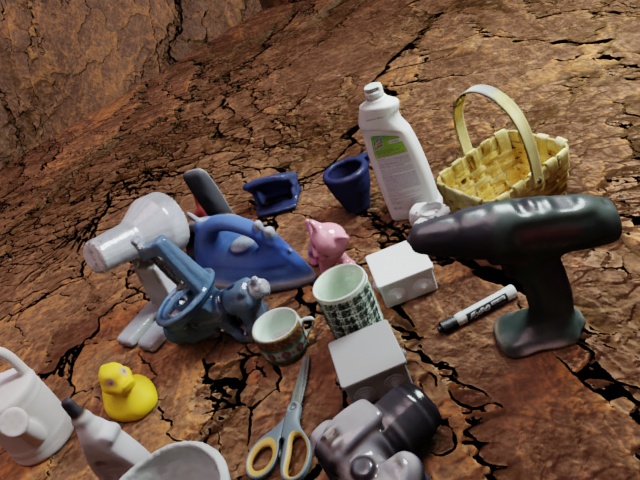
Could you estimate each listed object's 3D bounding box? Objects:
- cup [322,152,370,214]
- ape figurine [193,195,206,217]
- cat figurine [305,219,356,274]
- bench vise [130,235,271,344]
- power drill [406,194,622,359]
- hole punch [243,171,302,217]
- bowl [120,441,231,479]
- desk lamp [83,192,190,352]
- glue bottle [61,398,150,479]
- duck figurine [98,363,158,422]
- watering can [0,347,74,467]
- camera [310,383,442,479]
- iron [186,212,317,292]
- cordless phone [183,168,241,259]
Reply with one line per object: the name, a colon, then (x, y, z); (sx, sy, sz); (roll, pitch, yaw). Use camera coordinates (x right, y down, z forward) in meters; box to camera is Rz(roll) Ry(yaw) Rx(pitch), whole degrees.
cup: (0.069, -0.108, 1.118); (0.091, 0.095, 0.118); (11, 45, 42)
ape figurine: (-0.251, -0.077, 1.282); (0.078, 0.092, 0.076); (-26, 32, -4)
cat figurine: (0.009, 0.003, 0.968); (0.067, 0.118, 0.127); (-30, 32, -11)
bench vise: (-0.187, 0.065, 0.906); (0.207, 0.220, 0.121); (-21, 32, 5)
power drill: (0.237, 0.039, 0.680); (0.229, 0.209, 0.075); (-18, 32, 10)
hole punch: (-0.104, -0.116, 1.245); (0.108, 0.091, 0.101); (-13, 33, 16)
bowl: (-0.165, 0.320, 0.649); (0.167, 0.075, 0.167); (-17, 32, 11)
desk lamp: (-0.307, 0.049, 1.013); (0.117, 0.214, 0.203); (0, 39, 33)
glue bottle: (-0.269, 0.256, 0.718); (0.078, 0.173, 0.037); (-12, 34, 18)
duck figurine: (-0.307, 0.222, 0.876); (0.104, 0.086, 0.078); (9, 44, 41)
watering can: (-0.456, 0.238, 0.846); (0.172, 0.194, 0.101); (2, 40, 35)
camera: (0.074, 0.221, 0.618); (0.137, 0.101, 0.142); (-36, 34, -20)
iron: (-0.131, 0.009, 1.027); (0.257, 0.142, 0.119); (3, 40, 35)
cordless phone: (-0.248, -0.060, 1.166); (0.147, 0.185, 0.094); (-13, 33, 16)
